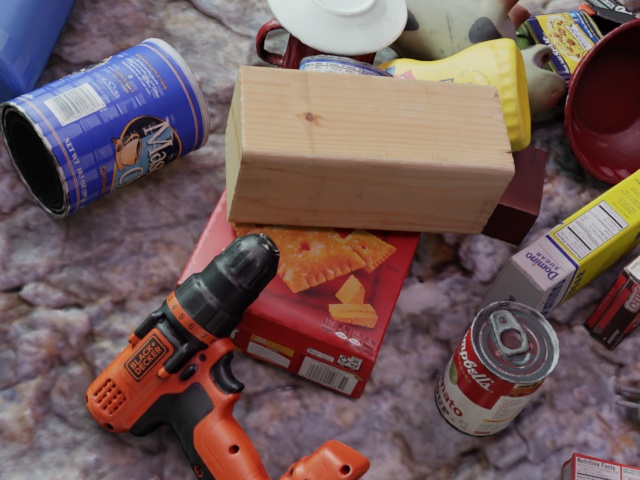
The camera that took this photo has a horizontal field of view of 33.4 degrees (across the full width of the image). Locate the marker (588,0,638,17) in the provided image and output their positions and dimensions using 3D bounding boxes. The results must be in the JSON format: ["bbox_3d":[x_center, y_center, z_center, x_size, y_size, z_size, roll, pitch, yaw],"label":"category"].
[{"bbox_3d":[0.330,-0.235,1.141,0.121,0.020,0.020,43,58,16],"label":"marker"}]

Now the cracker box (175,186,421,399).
[{"bbox_3d":[-0.006,0.001,0.875,0.164,0.072,0.213,22,54,2],"label":"cracker box"}]

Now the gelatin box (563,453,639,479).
[{"bbox_3d":[0.221,0.213,0.810,0.073,0.030,0.089,13,55,-3],"label":"gelatin box"}]

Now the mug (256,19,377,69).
[{"bbox_3d":[-0.001,-0.178,0.990,0.117,0.082,0.093,12,55,-5],"label":"mug"}]

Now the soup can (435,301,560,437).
[{"bbox_3d":[0.134,0.101,0.821,0.068,0.102,0.068,6,56,-9],"label":"soup can"}]

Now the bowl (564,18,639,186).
[{"bbox_3d":[0.290,-0.134,1.004,0.162,0.162,0.055,-5,22,-16],"label":"bowl"}]

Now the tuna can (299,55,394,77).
[{"bbox_3d":[0.021,-0.124,0.895,0.086,0.086,0.034,13,83,-4],"label":"tuna can"}]

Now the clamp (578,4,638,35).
[{"bbox_3d":[0.336,-0.185,1.096,0.120,0.039,0.171,-26,69,-24],"label":"clamp"}]

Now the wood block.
[{"bbox_3d":[0.034,-0.068,0.833,0.206,0.090,0.091,3,55,-11],"label":"wood block"}]

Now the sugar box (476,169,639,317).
[{"bbox_3d":[0.218,0.013,0.905,0.176,0.093,0.048,-34,69,-29],"label":"sugar box"}]

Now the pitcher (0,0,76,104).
[{"bbox_3d":[-0.285,-0.226,0.941,0.145,0.149,0.242,22,56,-17],"label":"pitcher"}]

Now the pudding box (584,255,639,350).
[{"bbox_3d":[0.284,0.033,0.908,0.039,0.090,0.113,43,58,17],"label":"pudding box"}]

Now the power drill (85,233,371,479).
[{"bbox_3d":[-0.053,0.113,0.752,0.184,0.057,0.188,-46,73,11],"label":"power drill"}]

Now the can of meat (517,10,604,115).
[{"bbox_3d":[0.239,-0.180,1.061,0.083,0.057,0.102,-11,61,-22],"label":"can of meat"}]

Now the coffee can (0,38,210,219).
[{"bbox_3d":[-0.177,-0.093,0.881,0.140,0.103,0.103,-31,68,-28],"label":"coffee can"}]

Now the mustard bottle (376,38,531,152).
[{"bbox_3d":[0.086,-0.115,0.948,0.192,0.058,0.096,-7,80,21],"label":"mustard bottle"}]

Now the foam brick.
[{"bbox_3d":[0.168,-0.044,0.958,0.053,0.051,0.078,18,55,-2],"label":"foam brick"}]
